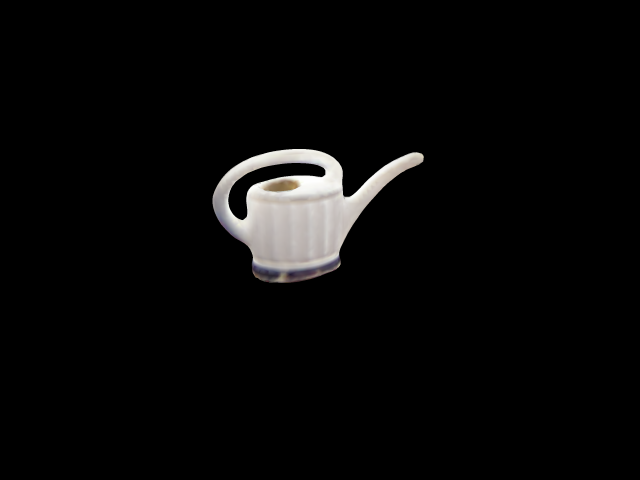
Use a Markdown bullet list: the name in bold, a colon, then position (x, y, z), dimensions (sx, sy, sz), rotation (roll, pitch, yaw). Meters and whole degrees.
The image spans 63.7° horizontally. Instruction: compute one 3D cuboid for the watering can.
- **watering can**: position (0.003, -0.043, 0.850), dimensions (0.348, 0.220, 0.106), rotation (-5, 25, -10)
